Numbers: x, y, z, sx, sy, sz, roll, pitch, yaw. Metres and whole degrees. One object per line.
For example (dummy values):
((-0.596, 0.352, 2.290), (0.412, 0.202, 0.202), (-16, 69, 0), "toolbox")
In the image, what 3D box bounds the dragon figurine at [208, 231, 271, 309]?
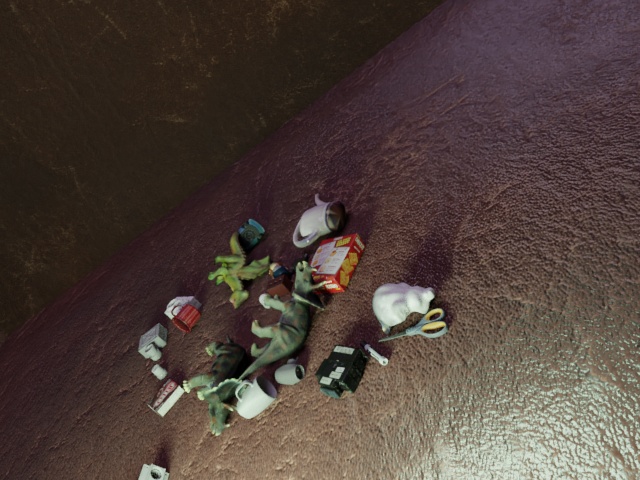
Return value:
((-0.316, 0.106, 2.145), (0.243, 0.119, 0.420), (1, 47, 15), "dragon figurine")

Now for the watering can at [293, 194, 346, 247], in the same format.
((0.006, -0.104, 2.073), (0.222, 0.102, 0.356), (-17, 33, 34), "watering can")

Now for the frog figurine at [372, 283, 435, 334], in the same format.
((0.223, 0.162, 1.379), (0.157, 0.122, 0.140), (-34, 5, 35), "frog figurine")
